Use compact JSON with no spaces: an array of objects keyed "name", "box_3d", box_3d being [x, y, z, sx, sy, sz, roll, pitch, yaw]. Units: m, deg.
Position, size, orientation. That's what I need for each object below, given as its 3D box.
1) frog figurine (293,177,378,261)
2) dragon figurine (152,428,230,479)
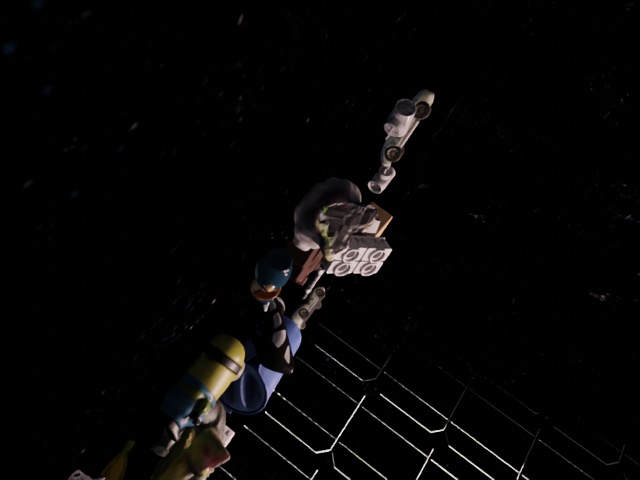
[{"name":"frog figurine","box_3d":[0.003,-0.044,0.875,0.122,0.137,0.161,27,0,-27]},{"name":"dragon figurine","box_3d":[-0.273,0.420,0.832,0.403,0.122,0.247,-42,6,36]}]
